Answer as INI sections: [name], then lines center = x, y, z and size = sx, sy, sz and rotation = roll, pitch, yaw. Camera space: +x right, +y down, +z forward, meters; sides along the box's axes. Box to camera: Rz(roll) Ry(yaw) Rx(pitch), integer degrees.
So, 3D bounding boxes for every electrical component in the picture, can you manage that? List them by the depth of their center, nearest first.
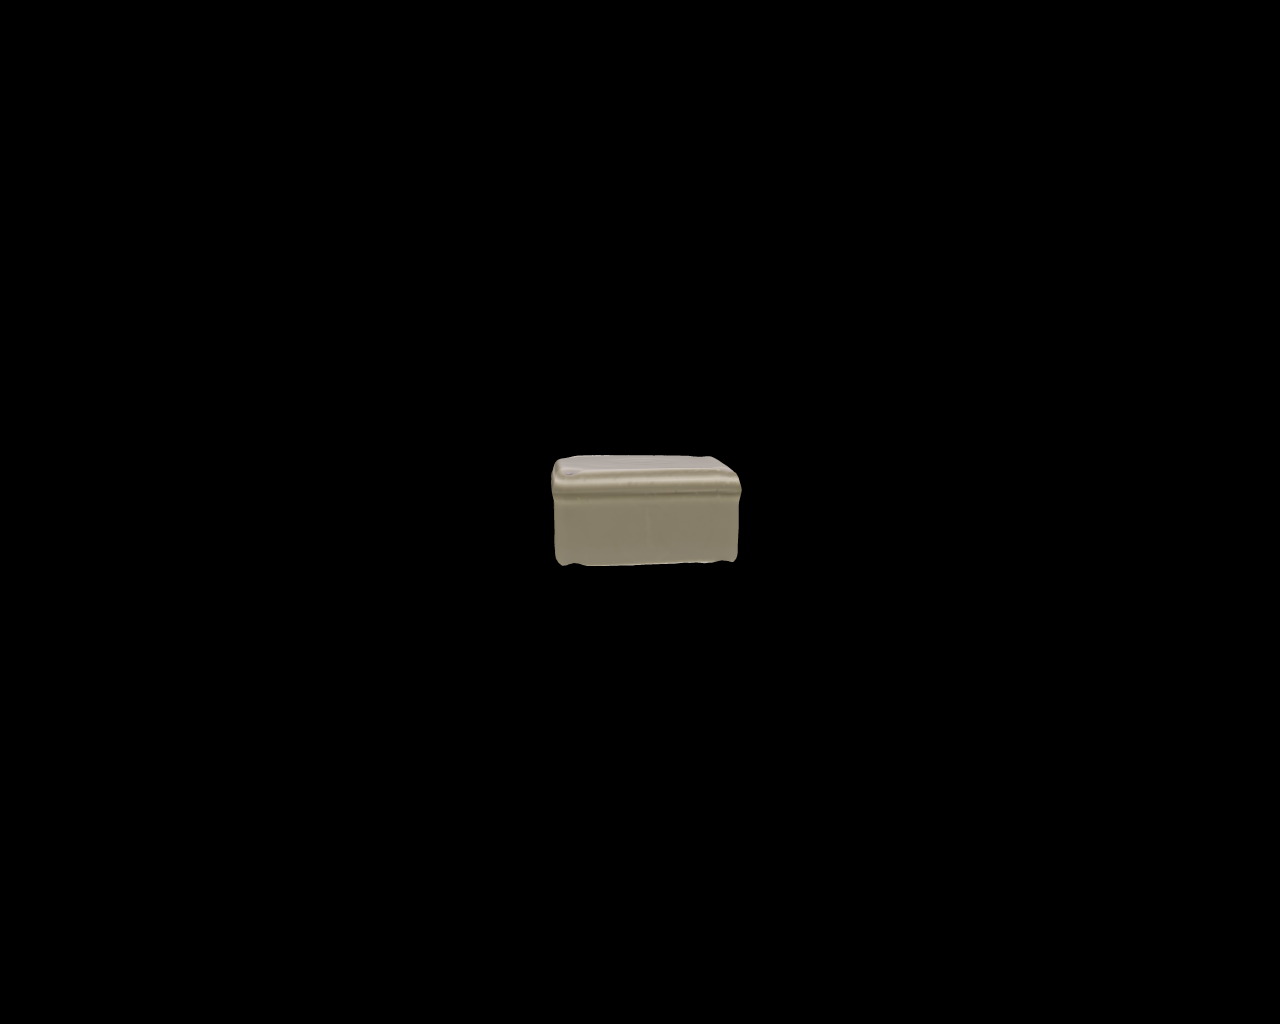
[electrical component]
center = 0.001, -0.003, 0.650
size = 0.109, 0.056, 0.109
rotation = -1, 8, -5
